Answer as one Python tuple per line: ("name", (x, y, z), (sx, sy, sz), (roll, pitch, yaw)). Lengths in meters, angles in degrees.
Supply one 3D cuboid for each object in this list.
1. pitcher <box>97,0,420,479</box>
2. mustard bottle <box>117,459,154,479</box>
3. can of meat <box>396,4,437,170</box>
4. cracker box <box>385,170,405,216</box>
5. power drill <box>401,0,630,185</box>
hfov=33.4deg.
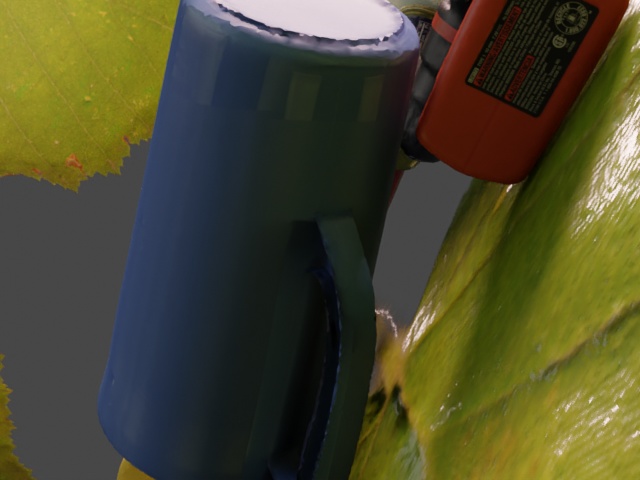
("pitcher", (-0.025, 0.003, 0.517), (0.144, 0.149, 0.243), (-56, -18, -58))
("mustard bottle", (-0.078, 0.111, 0.724), (0.058, 0.096, 0.192), (-56, -18, -66))
("can of meat", (0.063, -0.104, 0.758), (0.102, 0.057, 0.084), (129, 160, -72))
("cracker box", (-0.006, 0.001, 0.879), (0.164, 0.072, 0.214), (-67, 7, -21))
("power drill", (0.083, -0.095, 0.517), (0.187, 0.057, 0.185), (-78, 11, -65))
